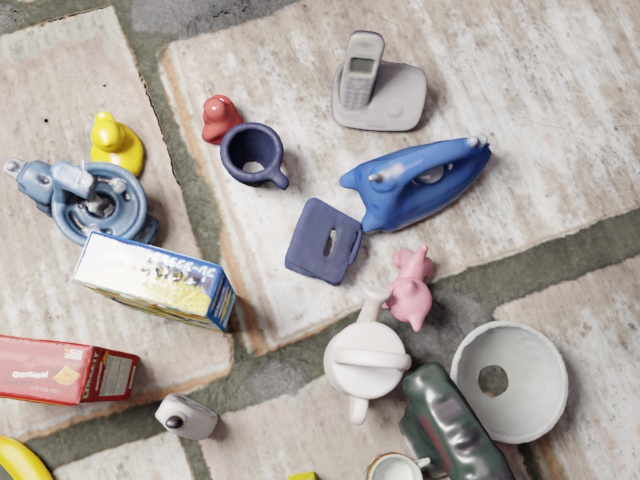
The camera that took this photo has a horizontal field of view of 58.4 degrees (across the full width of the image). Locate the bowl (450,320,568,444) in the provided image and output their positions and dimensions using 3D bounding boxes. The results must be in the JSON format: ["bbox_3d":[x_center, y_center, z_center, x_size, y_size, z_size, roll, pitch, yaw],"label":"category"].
[{"bbox_3d":[0.259,0.201,0.818,0.167,0.074,0.167,1,76,-4],"label":"bowl"}]

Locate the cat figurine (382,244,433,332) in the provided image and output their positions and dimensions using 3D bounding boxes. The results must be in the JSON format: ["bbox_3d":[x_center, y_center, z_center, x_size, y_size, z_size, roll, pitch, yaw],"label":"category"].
[{"bbox_3d":[0.130,0.066,0.818,0.067,0.117,0.128,19,75,1],"label":"cat figurine"}]

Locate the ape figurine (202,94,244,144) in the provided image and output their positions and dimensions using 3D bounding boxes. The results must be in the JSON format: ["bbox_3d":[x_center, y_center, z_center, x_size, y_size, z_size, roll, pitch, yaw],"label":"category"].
[{"bbox_3d":[-0.154,-0.188,0.870,0.076,0.092,0.078,33,76,4],"label":"ape figurine"}]

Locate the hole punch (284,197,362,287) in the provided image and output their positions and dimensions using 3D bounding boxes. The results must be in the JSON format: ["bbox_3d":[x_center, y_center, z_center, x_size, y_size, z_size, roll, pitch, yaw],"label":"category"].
[{"bbox_3d":[0.008,0.003,0.838,0.101,0.091,0.109,20,75,1],"label":"hole punch"}]

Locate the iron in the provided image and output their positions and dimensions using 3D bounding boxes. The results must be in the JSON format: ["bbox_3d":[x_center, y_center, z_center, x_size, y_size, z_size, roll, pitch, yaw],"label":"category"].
[{"bbox_3d":[0.165,-0.110,0.852,0.258,0.141,0.118,-24,79,-10],"label":"iron"}]

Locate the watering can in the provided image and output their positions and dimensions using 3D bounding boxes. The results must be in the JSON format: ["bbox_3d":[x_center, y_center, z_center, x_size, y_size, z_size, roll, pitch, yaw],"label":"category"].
[{"bbox_3d":[0.060,0.149,0.753,0.101,0.194,0.173,-12,77,-7],"label":"watering can"}]

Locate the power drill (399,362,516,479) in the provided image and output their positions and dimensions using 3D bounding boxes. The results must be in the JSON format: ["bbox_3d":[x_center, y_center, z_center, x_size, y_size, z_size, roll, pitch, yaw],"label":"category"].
[{"bbox_3d":[0.172,0.267,0.726,0.076,0.208,0.229,-28,80,-10],"label":"power drill"}]

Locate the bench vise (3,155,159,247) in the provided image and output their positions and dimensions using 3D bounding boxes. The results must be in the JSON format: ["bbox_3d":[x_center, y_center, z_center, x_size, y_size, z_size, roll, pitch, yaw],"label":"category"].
[{"bbox_3d":[-0.332,-0.055,0.757,0.207,0.219,0.121,7,76,-3],"label":"bench vise"}]

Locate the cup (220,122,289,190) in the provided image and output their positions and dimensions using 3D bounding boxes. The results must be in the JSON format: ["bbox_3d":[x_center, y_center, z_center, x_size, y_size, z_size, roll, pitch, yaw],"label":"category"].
[{"bbox_3d":[-0.090,-0.108,0.855,0.117,0.095,0.092,43,77,6],"label":"cup"}]

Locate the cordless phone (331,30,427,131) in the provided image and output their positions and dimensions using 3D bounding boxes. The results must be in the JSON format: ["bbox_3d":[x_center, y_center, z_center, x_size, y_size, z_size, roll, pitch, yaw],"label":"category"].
[{"bbox_3d":[0.095,-0.241,0.856,0.147,0.185,0.094,1,76,-4],"label":"cordless phone"}]

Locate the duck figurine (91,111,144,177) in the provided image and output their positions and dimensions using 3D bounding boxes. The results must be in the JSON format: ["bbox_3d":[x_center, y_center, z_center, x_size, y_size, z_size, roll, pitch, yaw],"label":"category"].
[{"bbox_3d":[-0.308,-0.140,0.849,0.077,0.086,0.104,-15,78,-8],"label":"duck figurine"}]

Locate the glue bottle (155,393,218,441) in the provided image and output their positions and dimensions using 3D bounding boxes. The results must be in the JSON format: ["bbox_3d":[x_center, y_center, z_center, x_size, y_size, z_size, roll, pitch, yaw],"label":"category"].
[{"bbox_3d":[-0.175,0.226,0.725,0.078,0.173,0.037,29,76,3],"label":"glue bottle"}]
